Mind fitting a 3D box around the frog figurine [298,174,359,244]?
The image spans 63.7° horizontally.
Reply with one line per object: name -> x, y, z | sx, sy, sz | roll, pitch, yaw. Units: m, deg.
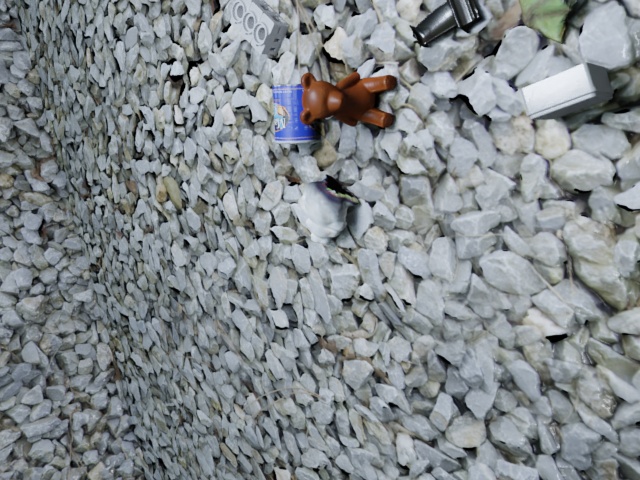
frog figurine -> 0.004, -0.063, 1.260 | 0.138, 0.124, 0.157 | 34, 112, 9

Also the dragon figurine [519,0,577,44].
dragon figurine -> 0.422, -0.408, 0.797 | 0.410, 0.124, 0.239 | 45, 155, 1
